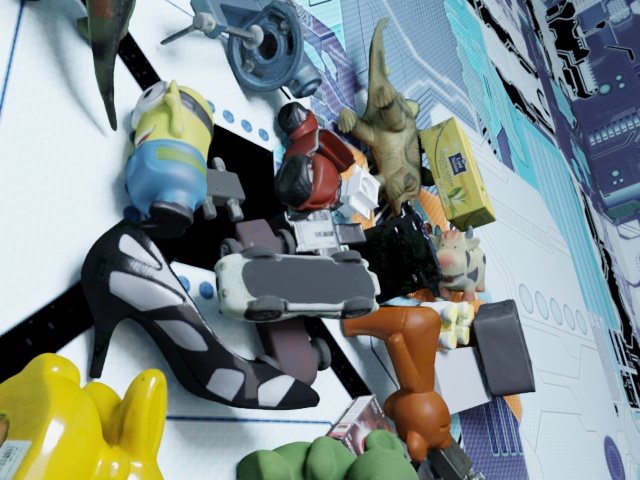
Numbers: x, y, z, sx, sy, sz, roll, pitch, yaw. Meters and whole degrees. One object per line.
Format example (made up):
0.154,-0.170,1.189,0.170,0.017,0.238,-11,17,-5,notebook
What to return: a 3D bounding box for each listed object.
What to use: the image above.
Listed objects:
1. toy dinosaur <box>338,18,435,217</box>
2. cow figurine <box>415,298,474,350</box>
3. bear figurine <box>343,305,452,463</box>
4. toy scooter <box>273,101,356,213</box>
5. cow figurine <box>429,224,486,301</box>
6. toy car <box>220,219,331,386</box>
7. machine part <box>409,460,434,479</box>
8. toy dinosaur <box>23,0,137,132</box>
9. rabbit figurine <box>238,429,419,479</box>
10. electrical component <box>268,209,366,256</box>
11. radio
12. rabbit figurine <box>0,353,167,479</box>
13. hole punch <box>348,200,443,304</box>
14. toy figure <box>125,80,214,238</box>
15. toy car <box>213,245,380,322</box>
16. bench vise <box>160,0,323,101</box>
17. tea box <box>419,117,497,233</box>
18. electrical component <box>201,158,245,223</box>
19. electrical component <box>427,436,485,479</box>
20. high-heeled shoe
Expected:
0.121,-0.191,0.936,0.198,0.105,0.471,5,79,-59,toy dinosaur
0.191,0.130,0.864,0.167,0.098,0.068,6,86,-61,cow figurine
0.113,0.187,0.732,0.120,0.132,0.195,0,88,-50,bear figurine
0.000,-0.104,0.767,0.135,0.075,0.184,28,46,-39,toy scooter
0.238,0.037,0.918,0.195,0.086,0.127,-4,96,-63,cow figurine
-0.055,0.075,0.618,0.089,0.053,0.202,-13,78,-34,toy car
0.104,0.325,0.665,0.039,0.084,0.139,39,25,13,machine part
-0.229,-0.328,0.514,0.131,0.192,0.404,-31,94,-51,toy dinosaur
0.032,0.252,0.528,0.159,0.170,0.121,7,66,-48,rabbit figurine
-0.001,-0.002,0.704,0.119,0.048,0.075,-8,76,-36,electrical component
0.323,0.180,0.940,0.229,0.073,0.131,1,75,-71,radio
-0.176,0.173,0.394,0.173,0.122,0.162,57,26,-35,rabbit figurine
0.112,0.027,0.791,0.092,0.116,0.142,23,48,-77,hole punch
-0.155,-0.085,0.563,0.089,0.082,0.180,43,32,-55,toy figure
-0.018,0.050,0.587,0.201,0.056,0.073,4,62,-34,toy car
-0.094,-0.291,0.716,0.240,0.129,0.223,-22,89,-60,bench vise
0.232,-0.107,0.904,0.098,0.068,0.169,22,50,-59,tea box
-0.122,-0.061,0.624,0.063,0.021,0.094,6,51,-41,electrical component
0.195,0.317,0.773,0.078,0.045,0.102,4,44,-53,electrical component
-0.102,0.077,0.511,0.248,0.086,0.145,18,74,-25,high-heeled shoe
